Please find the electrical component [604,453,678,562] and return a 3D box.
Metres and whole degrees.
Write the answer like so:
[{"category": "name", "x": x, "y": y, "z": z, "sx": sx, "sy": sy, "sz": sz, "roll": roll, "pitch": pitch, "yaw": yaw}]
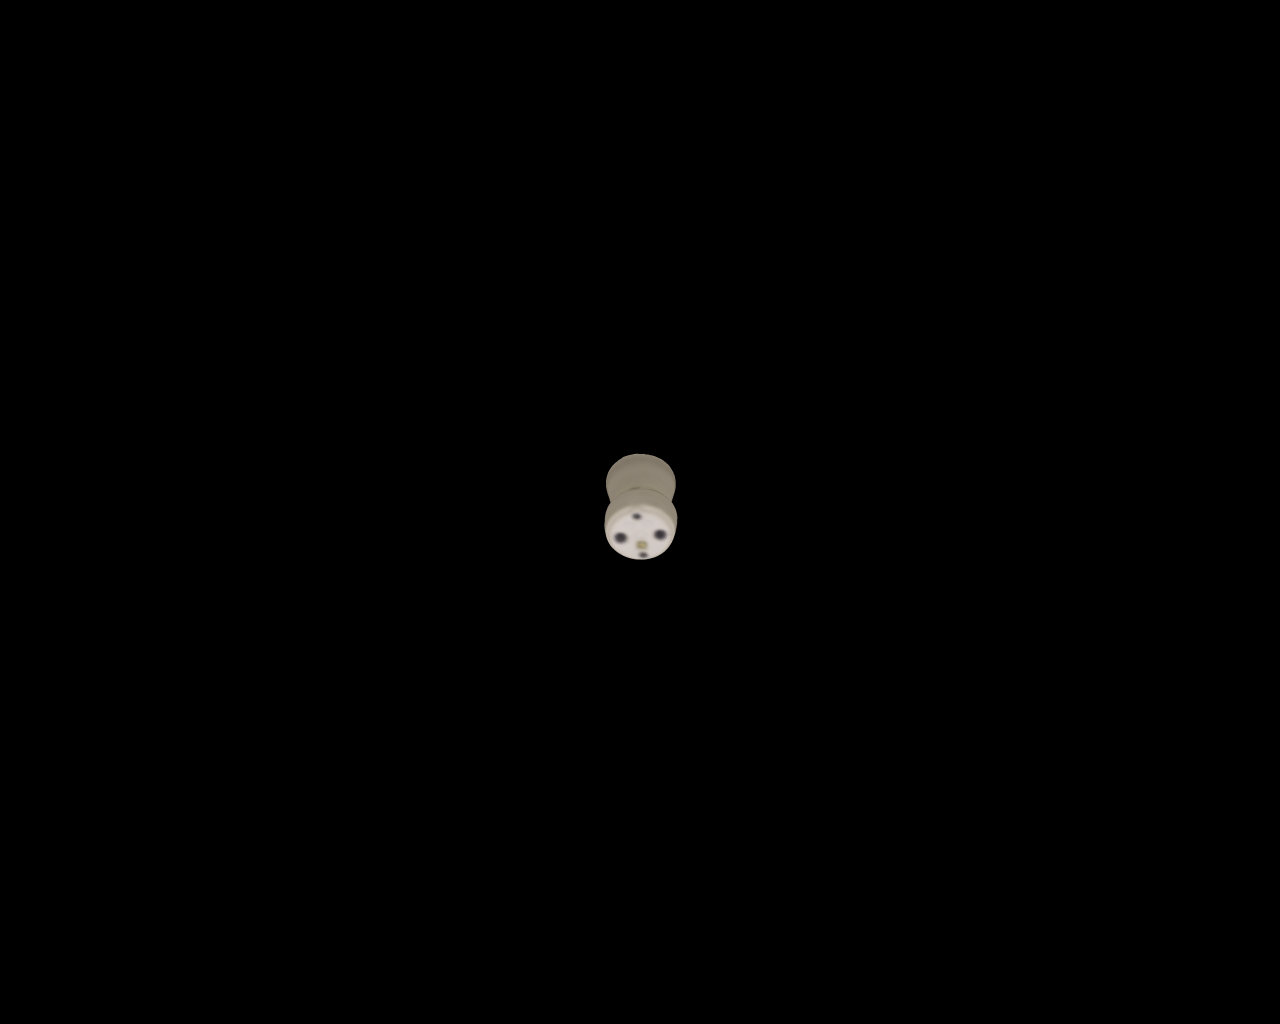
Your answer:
[{"category": "electrical component", "x": 0.001, "y": -0.003, "z": 0.650, "sx": 0.045, "sy": 0.044, "sz": 0.055, "roll": 0, "pitch": 38, "yaw": 0}]
